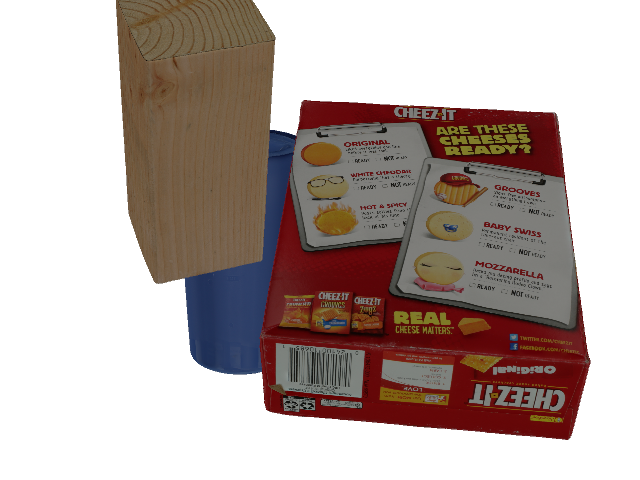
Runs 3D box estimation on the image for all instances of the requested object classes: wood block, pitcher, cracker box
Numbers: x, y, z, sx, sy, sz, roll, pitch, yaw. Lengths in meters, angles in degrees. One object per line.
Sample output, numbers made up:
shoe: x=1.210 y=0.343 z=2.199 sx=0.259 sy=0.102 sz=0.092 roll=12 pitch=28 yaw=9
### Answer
wood block: x=-0.093 y=-0.077 z=0.783 sx=0.090 sy=0.206 sz=0.090 roll=-12 pitch=47 yaw=-18
pitcher: x=-0.072 y=0.011 z=1.099 sx=0.144 sy=0.243 sz=0.149 roll=-9 pitch=21 yaw=-29
cracker box: x=0.059 y=0.008 z=0.617 sx=0.164 sy=0.072 sz=0.213 roll=4 pitch=41 yaw=3
